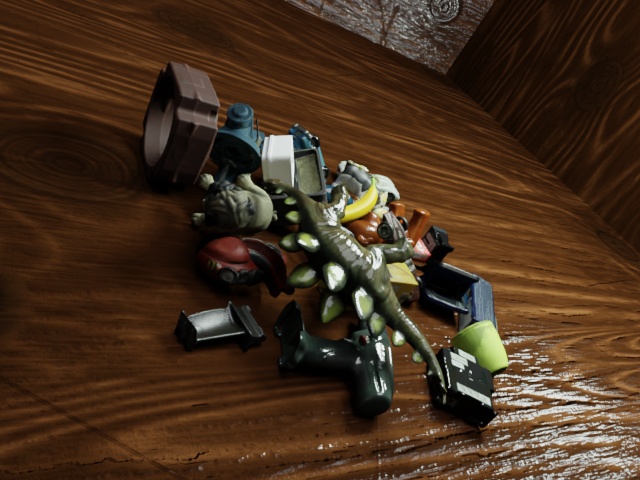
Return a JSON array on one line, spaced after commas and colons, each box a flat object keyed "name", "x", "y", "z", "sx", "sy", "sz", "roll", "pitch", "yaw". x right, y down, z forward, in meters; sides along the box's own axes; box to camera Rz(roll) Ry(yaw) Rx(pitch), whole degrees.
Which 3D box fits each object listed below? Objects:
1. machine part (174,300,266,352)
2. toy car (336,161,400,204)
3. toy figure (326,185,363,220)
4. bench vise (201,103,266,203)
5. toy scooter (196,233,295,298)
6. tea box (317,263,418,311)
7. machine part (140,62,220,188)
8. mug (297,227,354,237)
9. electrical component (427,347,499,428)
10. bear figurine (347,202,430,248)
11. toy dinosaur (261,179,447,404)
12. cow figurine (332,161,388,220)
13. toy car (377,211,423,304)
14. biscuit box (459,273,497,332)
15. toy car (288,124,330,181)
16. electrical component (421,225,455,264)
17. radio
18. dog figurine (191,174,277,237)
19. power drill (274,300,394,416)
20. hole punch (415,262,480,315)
[{"name": "machine part", "x": -0.148, "y": 0.131, "z": 0.808, "sx": 0.139, "sy": 0.039, "sz": 0.084, "roll": 3, "pitch": 47, "yaw": -44}, {"name": "toy car", "x": 0.137, "y": -0.160, "z": 1.490, "sx": 0.201, "sy": 0.056, "sz": 0.074, "roll": 18, "pitch": 33, "yaw": -24}, {"name": "toy figure", "x": 0.067, "y": -0.085, "z": 1.317, "sx": 0.154, "sy": 0.058, "sz": 0.064, "roll": 23, "pitch": 69, "yaw": -20}, {"name": "bench vise", "x": -0.183, "y": -0.150, "z": 1.087, "sx": 0.129, "sy": 0.223, "sz": 0.240, "roll": 23, "pitch": 61, "yaw": -8}, {"name": "toy scooter", "x": -0.115, "y": 0.049, "z": 0.915, "sx": 0.184, "sy": 0.075, "sz": 0.135, "roll": 5, "pitch": 31, "yaw": -43}, {"name": "tea box", "x": 0.093, "y": 0.086, "z": 1.046, "sx": 0.169, "sy": 0.098, "sz": 0.068, "roll": 12, "pitch": 38, "yaw": -36}, {"name": "machine part", "x": -0.272, "y": -0.219, "z": 1.035, "sx": 0.087, "sy": 0.201, "sz": 0.201, "roll": 10, "pitch": 36, "yaw": -35}, {"name": "mug", "x": -0.002, "y": -0.003, "z": 1.114, "sx": 0.107, "sy": 0.080, "sz": 0.109, "roll": 36, "pitch": 36, "yaw": 31}, {"name": "electrical component", "x": 0.260, "y": 0.261, "z": 0.988, "sx": 0.115, "sy": 0.058, "sz": 0.134, "roll": 30, "pitch": 29, "yaw": -10}, {"name": "bear figurine", "x": 0.142, "y": -0.031, "z": 1.245, "sx": 0.196, "sy": 0.131, "sz": 0.120, "roll": 12, "pitch": 6, "yaw": -39}, {"name": "toy dinosaur", "x": 0.058, "y": 0.056, "z": 0.889, "sx": 0.472, "sy": 0.105, "sz": 0.198, "roll": 43, "pitch": 46, "yaw": 13}, {"name": "cow figurine", "x": 0.119, "y": -0.128, "z": 1.386, "sx": 0.167, "sy": 0.098, "sz": 0.068, "roll": 37, "pitch": 23, "yaw": 7}, {"name": "toy car", "x": 0.175, "y": 0.036, "z": 1.148, "sx": 0.089, "sy": 0.053, "sz": 0.202, "roll": -17, "pitch": 96, "yaw": -52}, {"name": "biscuit box", "x": 0.361, "y": 0.157, "z": 1.237, "sx": 0.063, "sy": 0.059, "sz": 0.203, "roll": 31, "pitch": 30, "yaw": -2}, {"name": "toy car", "x": -0.049, "y": -0.193, "z": 1.302, "sx": 0.103, "sy": 0.161, "sz": 0.109, "roll": -35, "pitch": 50, "yaw": -15}, {"name": "electrical component", "x": 0.293, "y": 0.003, "z": 1.384, "sx": 0.048, "sy": 0.074, "sz": 0.119, "roll": 17, "pitch": 37, "yaw": -27}, {"name": "radio", "x": -0.057, "y": -0.118, "z": 1.163, "sx": 0.131, "sy": 0.073, "sz": 0.230, "roll": -6, "pitch": 32, "yaw": -2}, {"name": "dog figurine", "x": -0.129, "y": -0.048, "z": 0.928, "sx": 0.172, "sy": 0.121, "sz": 0.191, "roll": -3, "pitch": 10, "yaw": -25}, {"name": "power drill", "x": 0.029, "y": 0.171, "z": 0.890, "sx": 0.207, "sy": 0.086, "sz": 0.232, "roll": 27, "pitch": 32, "yaw": -26}, {"name": "hole punch", "x": 0.281, "y": 0.110, "z": 1.212, "sx": 0.142, "sy": 0.092, "sz": 0.116, "roll": 18, "pitch": -8, "yaw": -8}]
